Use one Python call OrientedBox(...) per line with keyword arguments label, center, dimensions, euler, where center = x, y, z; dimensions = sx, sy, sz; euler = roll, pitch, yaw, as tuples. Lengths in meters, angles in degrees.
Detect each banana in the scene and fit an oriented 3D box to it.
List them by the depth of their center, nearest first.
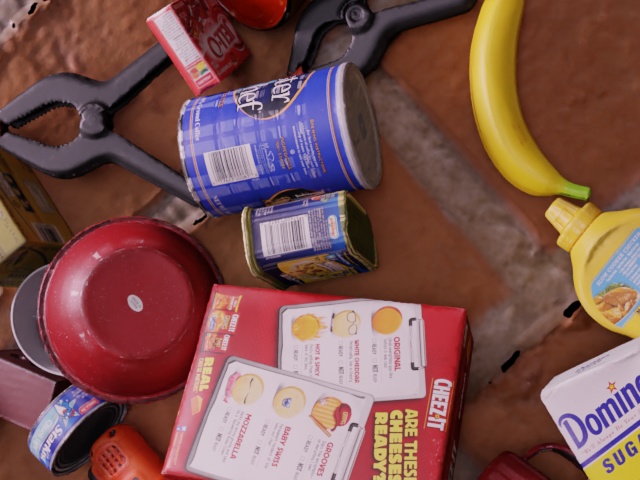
OrientedBox(label="banana", center=(0.154, -0.116, 0.849), dimensions=(0.069, 0.037, 0.198), euler=(-15, 83, 3))

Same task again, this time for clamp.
OrientedBox(label="clamp", center=(0.032, -0.197, 0.888), dimensions=(0.171, 0.039, 0.120), euler=(-34, 76, 13))
OrientedBox(label="clamp", center=(-0.190, -0.113, 0.939), dimensions=(0.210, 0.036, 0.164), euler=(2, 84, 4))

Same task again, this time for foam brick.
OrientedBox(label="foam brick", center=(-0.259, 0.135, 0.952), dimensions=(0.078, 0.053, 0.051), euler=(19, 93, 17))

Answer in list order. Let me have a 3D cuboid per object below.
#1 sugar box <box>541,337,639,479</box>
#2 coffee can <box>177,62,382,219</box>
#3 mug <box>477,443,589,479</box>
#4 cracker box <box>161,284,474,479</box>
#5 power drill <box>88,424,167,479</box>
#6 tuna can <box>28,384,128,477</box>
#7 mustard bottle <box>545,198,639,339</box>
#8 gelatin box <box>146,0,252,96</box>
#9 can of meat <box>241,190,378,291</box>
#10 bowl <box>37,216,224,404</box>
OrientedBox(label="sugar box", center=(0.245, 0.164, 0.772), dimensions=(0.093, 0.048, 0.176), euler=(-35, 86, 35))
OrientedBox(label="coffee can", center=(-0.030, -0.079, 0.868), dimensions=(0.140, 0.102, 0.103), euler=(-10, 84, 17))
OrientedBox(label="mug", center=(0.157, 0.204, 0.803), dimensions=(0.082, 0.093, 0.117), euler=(36, 79, 21))
OrientedBox(label="cracker box", center=(0.002, 0.130, 0.837), dimensions=(0.214, 0.072, 0.164), euler=(5, 64, 18))
OrientedBox(label="power drill", center=(-0.172, 0.280, 0.916), dimensions=(0.188, 0.057, 0.184), euler=(-44, 78, 9))
OrientedBox(label="tuna can", center=(-0.208, 0.160, 0.918), dimensions=(0.034, 0.086, 0.086), euler=(39, 98, 17))
OrientedBox(label="mustard bottle", center=(0.249, 0.033, 0.796), dimensions=(0.192, 0.058, 0.096), euler=(40, 103, 15))
OrientedBox(label="gelatin box", center=(-0.098, -0.168, 0.887), dimensions=(0.030, 0.089, 0.073), euler=(-27, 104, 25))
OrientedBox(label="can of meat", center=(-0.006, 0.001, 0.856), dimensions=(0.084, 0.102, 0.057), euler=(-11, 75, 14))
OrientedBox(label="bowl", center=(-0.152, 0.055, 0.885), dimensions=(0.162, 0.055, 0.162), euler=(2, 80, -12))
